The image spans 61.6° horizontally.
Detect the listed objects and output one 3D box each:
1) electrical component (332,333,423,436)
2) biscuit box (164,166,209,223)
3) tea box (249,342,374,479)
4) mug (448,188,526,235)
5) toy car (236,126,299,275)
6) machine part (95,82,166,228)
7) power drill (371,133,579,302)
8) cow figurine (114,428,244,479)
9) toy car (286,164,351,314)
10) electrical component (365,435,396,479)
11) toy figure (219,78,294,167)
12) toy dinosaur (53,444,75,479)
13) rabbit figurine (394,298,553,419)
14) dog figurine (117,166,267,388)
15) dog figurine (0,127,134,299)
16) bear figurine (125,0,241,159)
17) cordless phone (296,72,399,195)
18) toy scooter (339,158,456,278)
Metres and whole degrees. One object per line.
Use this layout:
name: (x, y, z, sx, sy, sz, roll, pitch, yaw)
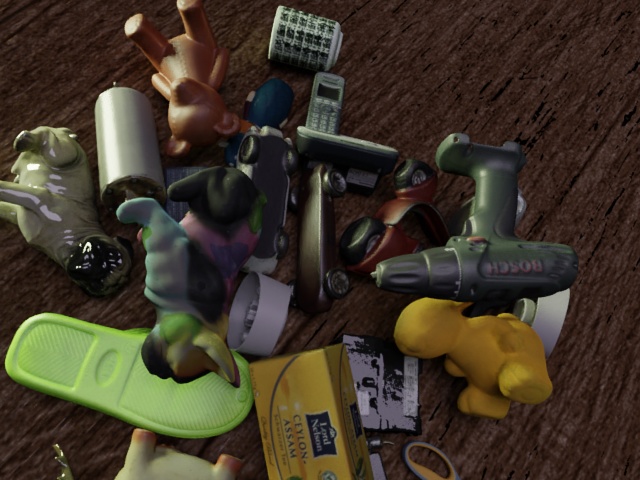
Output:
electrical component: (0.056, 0.177, 0.661, 0.134, 0.058, 0.115, 9, 65, -7)
biscuit box: (-0.164, 0.005, 0.688, 0.063, 0.059, 0.202, -2, 69, -10)
tea box: (-0.008, 0.206, 0.586, 0.098, 0.068, 0.169, -17, 79, 22)
mug: (0.248, -0.037, 0.755, 0.109, 0.107, 0.081, -35, 80, -19)
toy car: (-0.077, -0.054, 0.712, 0.073, 0.056, 0.201, 13, 75, -31)
machine part: (-0.245, -0.114, 0.690, 0.079, 0.079, 0.243, -10, 54, -14)
power drill: (0.178, -0.025, 0.633, 0.232, 0.086, 0.207, 7, 56, -2)
cow figurine: (-0.128, 0.292, 0.567, 0.195, 0.085, 0.127, 21, 60, -4)
toy car: (-0.001, -0.002, 0.705, 0.053, 0.089, 0.202, 18, 62, -37)
electrical component: (0.054, 0.276, 0.628, 0.078, 0.045, 0.102, -5, 69, -14)
toy figure: (-0.091, -0.162, 0.771, 0.064, 0.057, 0.154, 28, 71, 8)
toy dinosaur: (-0.278, 0.430, 0.449, 0.199, 0.105, 0.471, 11, 64, 15)
rabbit figurine: (0.173, 0.112, 0.639, 0.173, 0.122, 0.162, 19, 61, -9)
dog figurine: (-0.117, 0.048, 0.586, 0.191, 0.108, 0.219, -25, 76, -14)
dog figurine: (-0.298, -0.038, 0.672, 0.190, 0.121, 0.172, 33, 68, -12)
bear figurine: (-0.183, -0.216, 0.724, 0.120, 0.131, 0.196, -19, 51, 8)
cordless phone: (0.042, -0.168, 0.789, 0.147, 0.088, 0.184, 12, 56, -5)
toy scooter: (0.119, -0.008, 0.736, 0.135, 0.075, 0.184, 43, 80, -23)
